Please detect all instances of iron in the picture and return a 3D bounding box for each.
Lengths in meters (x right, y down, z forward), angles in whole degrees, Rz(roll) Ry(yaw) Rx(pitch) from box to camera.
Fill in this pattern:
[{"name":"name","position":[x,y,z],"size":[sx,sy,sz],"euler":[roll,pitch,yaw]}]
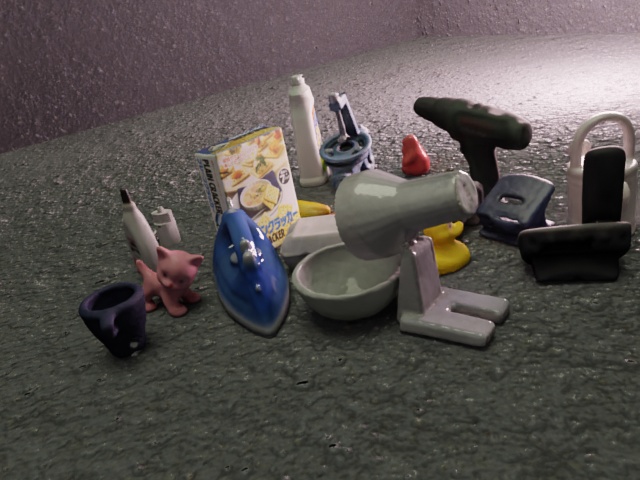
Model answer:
[{"name":"iron","position":[-0.113,0.030,0.897],"size":[0.119,0.142,0.257],"euler":[-16,25,-11]}]

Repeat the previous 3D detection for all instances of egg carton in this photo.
[{"name":"egg carton","position":[0.009,0.004,0.989],"size":[0.150,0.069,0.107],"euler":[-7,25,10]}]

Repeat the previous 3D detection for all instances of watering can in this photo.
[{"name":"watering can","position":[0.431,-0.104,0.889],"size":[0.101,0.194,0.172],"euler":[-18,26,-15]}]

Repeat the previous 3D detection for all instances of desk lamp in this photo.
[{"name":"desk lamp","position":[0.132,0.009,0.750],"size":[0.202,0.214,0.118],"euler":[7,30,34]}]

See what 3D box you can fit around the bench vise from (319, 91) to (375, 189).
[{"name":"bench vise","position":[0.055,-0.241,1.314],"size":[0.121,0.220,0.207],"euler":[-8,25,7]}]

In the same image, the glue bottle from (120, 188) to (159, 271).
[{"name":"glue bottle","position":[-0.335,-0.016,1.052],"size":[0.077,0.173,0.037],"euler":[14,35,43]}]

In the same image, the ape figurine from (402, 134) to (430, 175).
[{"name":"ape figurine","position":[0.209,-0.196,1.303],"size":[0.075,0.092,0.078],"euler":[10,32,39]}]

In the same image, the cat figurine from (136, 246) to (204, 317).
[{"name":"cat figurine","position":[-0.245,0.057,0.925],"size":[0.127,0.118,0.067],"euler":[3,28,28]}]

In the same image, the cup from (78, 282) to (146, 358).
[{"name":"cup","position":[-0.286,0.127,0.820],"size":[0.092,0.095,0.117],"euler":[-15,25,-8]}]

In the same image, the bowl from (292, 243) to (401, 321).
[{"name":"bowl","position":[0.047,0.068,0.829],"size":[0.167,0.075,0.167],"euler":[-9,25,5]}]

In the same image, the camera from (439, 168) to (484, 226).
[{"name":"camera","position":[0.206,-0.060,1.003],"size":[0.142,0.101,0.137],"euler":[1,27,25]}]

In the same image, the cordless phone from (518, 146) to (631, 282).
[{"name":"cordless phone","position":[0.351,-0.040,0.796],"size":[0.147,0.185,0.094],"euler":[-6,25,11]}]

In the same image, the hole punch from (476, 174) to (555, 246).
[{"name":"hole punch","position":[0.323,-0.051,0.946],"size":[0.101,0.091,0.108],"euler":[-27,29,-31]}]

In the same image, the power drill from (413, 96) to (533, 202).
[{"name":"power drill","position":[0.277,-0.160,1.059],"size":[0.228,0.209,0.076],"euler":[13,34,42]}]

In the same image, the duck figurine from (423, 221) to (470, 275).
[{"name":"duck figurine","position":[0.181,0.003,0.897],"size":[0.104,0.086,0.077],"euler":[-14,25,-5]}]
